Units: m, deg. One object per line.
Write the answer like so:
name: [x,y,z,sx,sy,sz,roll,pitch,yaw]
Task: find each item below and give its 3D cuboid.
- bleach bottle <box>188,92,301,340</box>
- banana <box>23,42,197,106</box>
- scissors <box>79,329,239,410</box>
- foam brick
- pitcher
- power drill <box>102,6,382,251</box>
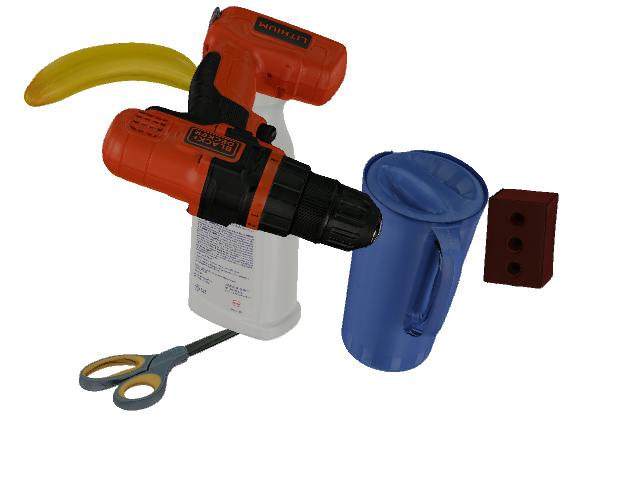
bleach bottle: [-0.059,-0.046,0.903,0.103,0.251,0.068,19,28,25]
banana: [-0.198,-0.164,1.044,0.197,0.070,0.037,-6,-39,-31]
scissors: [-0.146,0.130,1.100,0.201,0.016,0.096,-11,30,-28]
foam brick: [0.175,-0.002,0.932,0.053,0.078,0.051,6,16,22]
pitcher: [0.096,0.035,1.172,0.145,0.243,0.149,25,41,18]
power drill: [-0.035,-0.079,0.729,0.184,0.057,0.187,20,40,-2]
